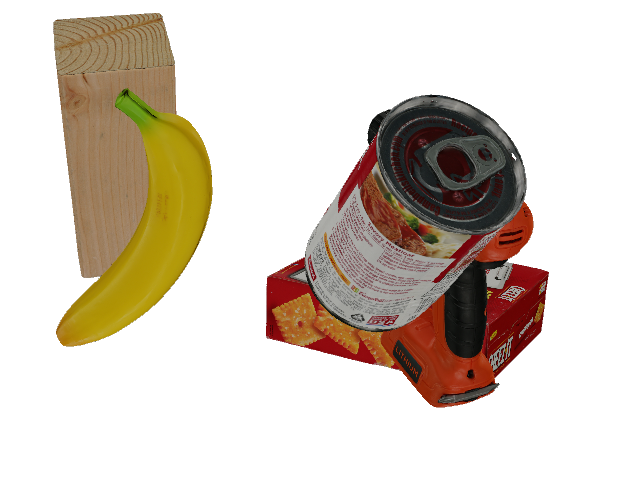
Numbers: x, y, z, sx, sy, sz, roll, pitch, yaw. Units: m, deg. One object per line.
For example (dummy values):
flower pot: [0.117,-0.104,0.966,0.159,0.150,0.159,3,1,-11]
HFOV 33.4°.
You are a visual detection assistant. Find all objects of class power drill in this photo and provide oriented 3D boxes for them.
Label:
power drill: [0.082,0.012,0.783,0.057,0.188,0.185,-13,33,-19]

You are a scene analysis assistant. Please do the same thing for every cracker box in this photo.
cracker box: [0.081,0.060,0.985,0.214,0.072,0.163,12,20,27]

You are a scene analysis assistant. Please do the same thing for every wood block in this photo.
wood block: [-0.170,-0.078,0.907,0.090,0.206,0.090,-6,40,-12]

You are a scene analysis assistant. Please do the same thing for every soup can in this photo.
soup can: [0.039,-0.008,0.483,0.068,0.068,0.102,0,-29,-21]

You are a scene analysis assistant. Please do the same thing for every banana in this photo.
banana: [-0.107,-0.004,0.642,0.069,0.198,0.037,17,35,-9]
